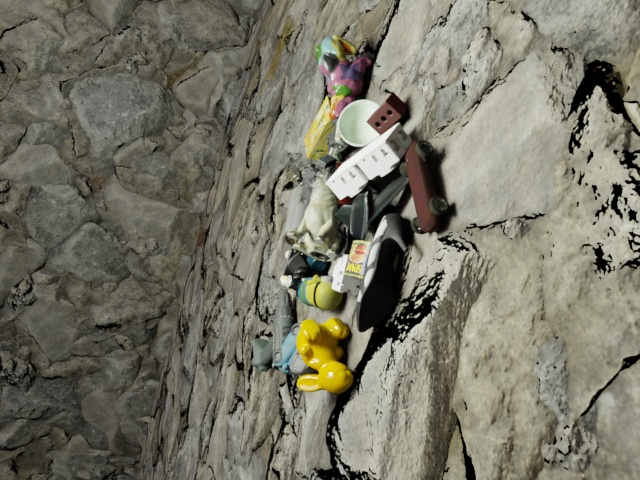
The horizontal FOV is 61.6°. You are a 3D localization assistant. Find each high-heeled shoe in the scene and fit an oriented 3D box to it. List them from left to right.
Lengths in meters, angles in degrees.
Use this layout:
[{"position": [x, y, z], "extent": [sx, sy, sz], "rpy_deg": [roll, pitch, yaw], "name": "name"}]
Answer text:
[{"position": [0.119, 0.064, 1.148], "extent": [0.248, 0.086, 0.145], "rpy_deg": [-63, 24, 20], "name": "high-heeled shoe"}]

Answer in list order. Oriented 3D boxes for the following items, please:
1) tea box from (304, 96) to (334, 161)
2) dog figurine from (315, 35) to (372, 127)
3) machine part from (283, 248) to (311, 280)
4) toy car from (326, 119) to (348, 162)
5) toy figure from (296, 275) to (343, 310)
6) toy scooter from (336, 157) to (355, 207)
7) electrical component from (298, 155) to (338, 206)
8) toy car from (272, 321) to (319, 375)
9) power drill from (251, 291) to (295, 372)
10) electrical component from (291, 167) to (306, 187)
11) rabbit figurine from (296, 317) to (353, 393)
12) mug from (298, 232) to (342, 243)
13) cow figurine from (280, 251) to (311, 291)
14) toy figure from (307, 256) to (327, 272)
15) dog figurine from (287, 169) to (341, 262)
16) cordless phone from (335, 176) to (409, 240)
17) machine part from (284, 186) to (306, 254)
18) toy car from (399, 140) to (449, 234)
[{"position": [0.020, -0.325, 1.593], "extent": [0.169, 0.068, 0.098], "rpy_deg": [123, 150, -41], "name": "tea box"}, {"position": [0.047, -0.417, 1.457], "extent": [0.108, 0.191, 0.219], "rpy_deg": [-18, 46, 57], "name": "dog figurine"}, {"position": [-0.067, 0.071, 1.478], "extent": [0.084, 0.039, 0.139], "rpy_deg": [-68, 23, 4], "name": "machine part"}, {"position": [0.049, -0.267, 1.461], "extent": [0.201, 0.056, 0.073], "rpy_deg": [124, 154, -79], "name": "toy car"}, {"position": [-0.002, 0.138, 1.383], "extent": [0.180, 0.082, 0.089], "rpy_deg": [-16, 75, 59], "name": "toy figure"}, {"position": [0.053, -0.141, 1.410], "extent": [0.183, 0.075, 0.135], "rpy_deg": [123, 160, -47], "name": "toy scooter"}, {"position": [0.005, -0.163, 1.467], "extent": [0.115, 0.058, 0.134], "rpy_deg": [-32, -31, -53], "name": "electrical component"}, {"position": [-0.040, 0.291, 1.380], "extent": [0.103, 0.109, 0.161], "rpy_deg": [43, 107, 38], "name": "toy car"}, {"position": [-0.133, 0.293, 1.616], "extent": [0.207, 0.086, 0.232], "rpy_deg": [-41, 44, 42], "name": "power drill"}, {"position": [-0.038, -0.173, 1.620], "extent": [0.078, 0.102, 0.045], "rpy_deg": [-38, 39, 17], "name": "electrical component"}, {"position": [0.008, 0.285, 1.242], "extent": [0.162, 0.122, 0.173], "rpy_deg": [-58, 48, 24], "name": "rabbit figurine"}, {"position": [-0.003, -0.004, 1.408], "extent": [0.109, 0.107, 0.081], "rpy_deg": [-58, 9, 20], "name": "mug"}, {"position": [-0.056, 0.066, 1.558], "extent": [0.098, 0.068, 0.167], "rpy_deg": [25, 105, 61], "name": "cow figurine"}, {"position": [-0.013, 0.024, 1.496], "extent": [0.155, 0.064, 0.057], "rpy_deg": [-100, -6, -52], "name": "toy figure"}, {"position": [0.016, -0.058, 1.322], "extent": [0.172, 0.121, 0.190], "rpy_deg": [71, -144, -63], "name": "dog figurine"}, {"position": [0.133, -0.093, 1.211], "extent": [0.184, 0.088, 0.146], "rpy_deg": [-42, 2, 17], "name": "cordless phone"}, {"position": [-0.055, -0.068, 1.515], "extent": [0.079, 0.079, 0.243], "rpy_deg": [-50, 25, 47], "name": "machine part"}, {"position": [0.208, -0.106, 1.065], "extent": [0.089, 0.053, 0.202], "rpy_deg": [118, 151, -55], "name": "toy car"}]
